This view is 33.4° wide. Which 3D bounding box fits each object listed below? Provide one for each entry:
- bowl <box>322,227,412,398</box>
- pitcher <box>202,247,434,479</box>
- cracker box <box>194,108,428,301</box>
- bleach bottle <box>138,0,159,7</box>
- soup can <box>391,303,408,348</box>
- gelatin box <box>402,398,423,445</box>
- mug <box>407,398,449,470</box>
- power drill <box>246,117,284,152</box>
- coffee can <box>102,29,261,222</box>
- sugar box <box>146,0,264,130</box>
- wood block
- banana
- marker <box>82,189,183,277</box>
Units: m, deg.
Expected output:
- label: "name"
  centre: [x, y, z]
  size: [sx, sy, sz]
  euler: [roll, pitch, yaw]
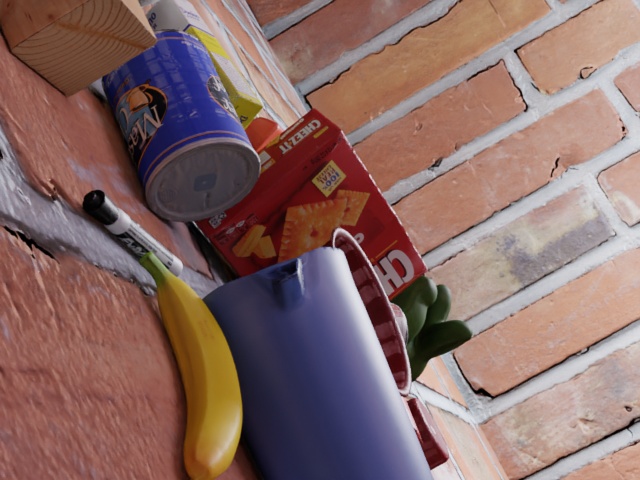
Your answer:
- label: "bowl"
  centre: [0.024, 0.072, 0.948]
  size: [0.162, 0.055, 0.162]
  euler: [59, 16, -29]
- label: "pitcher"
  centre: [0.003, 0.140, 0.810]
  size: [0.149, 0.145, 0.243]
  euler: [2, 60, -58]
- label: "cracker box"
  centre: [-0.007, 0.001, 1.073]
  size: [0.213, 0.164, 0.072]
  euler: [55, -5, -38]
- label: "bleach bottle"
  centre: [-0.177, -0.263, 1.022]
  size: [0.251, 0.068, 0.102]
  euler: [-176, -116, -76]
- label: "soup can"
  centre: [0.028, 0.089, 1.053]
  size: [0.102, 0.069, 0.068]
  euler: [10, 39, -33]
- label: "gelatin box"
  centre: [0.048, 0.186, 1.047]
  size: [0.030, 0.089, 0.073]
  euler: [56, 8, -36]
- label: "mug"
  centre: [0.089, 0.223, 1.220]
  size: [0.117, 0.081, 0.093]
  euler: [61, 7, 6]
- label: "power drill"
  centre: [-0.125, -0.172, 1.249]
  size: [0.188, 0.057, 0.184]
  euler: [46, 1, 8]
- label: "coffee can"
  centre: [-0.124, -0.101, 0.944]
  size: [0.140, 0.103, 0.102]
  euler: [64, 8, 31]
- label: "sugar box"
  centre: [-0.133, -0.160, 1.065]
  size: [0.048, 0.093, 0.176]
  euler: [20, 30, -48]
- label: "wood block"
  centre: [-0.221, -0.234, 0.853]
  size: [0.206, 0.090, 0.090]
  euler: [62, 6, 22]
- label: "banana"
  centre: [-0.084, 0.092, 0.722]
  size: [0.069, 0.037, 0.198]
  euler: [29, 24, -39]
- label: "marker"
  centre: [-0.138, -0.003, 0.786]
  size: [0.121, 0.020, 0.020]
  euler: [50, 12, -55]
